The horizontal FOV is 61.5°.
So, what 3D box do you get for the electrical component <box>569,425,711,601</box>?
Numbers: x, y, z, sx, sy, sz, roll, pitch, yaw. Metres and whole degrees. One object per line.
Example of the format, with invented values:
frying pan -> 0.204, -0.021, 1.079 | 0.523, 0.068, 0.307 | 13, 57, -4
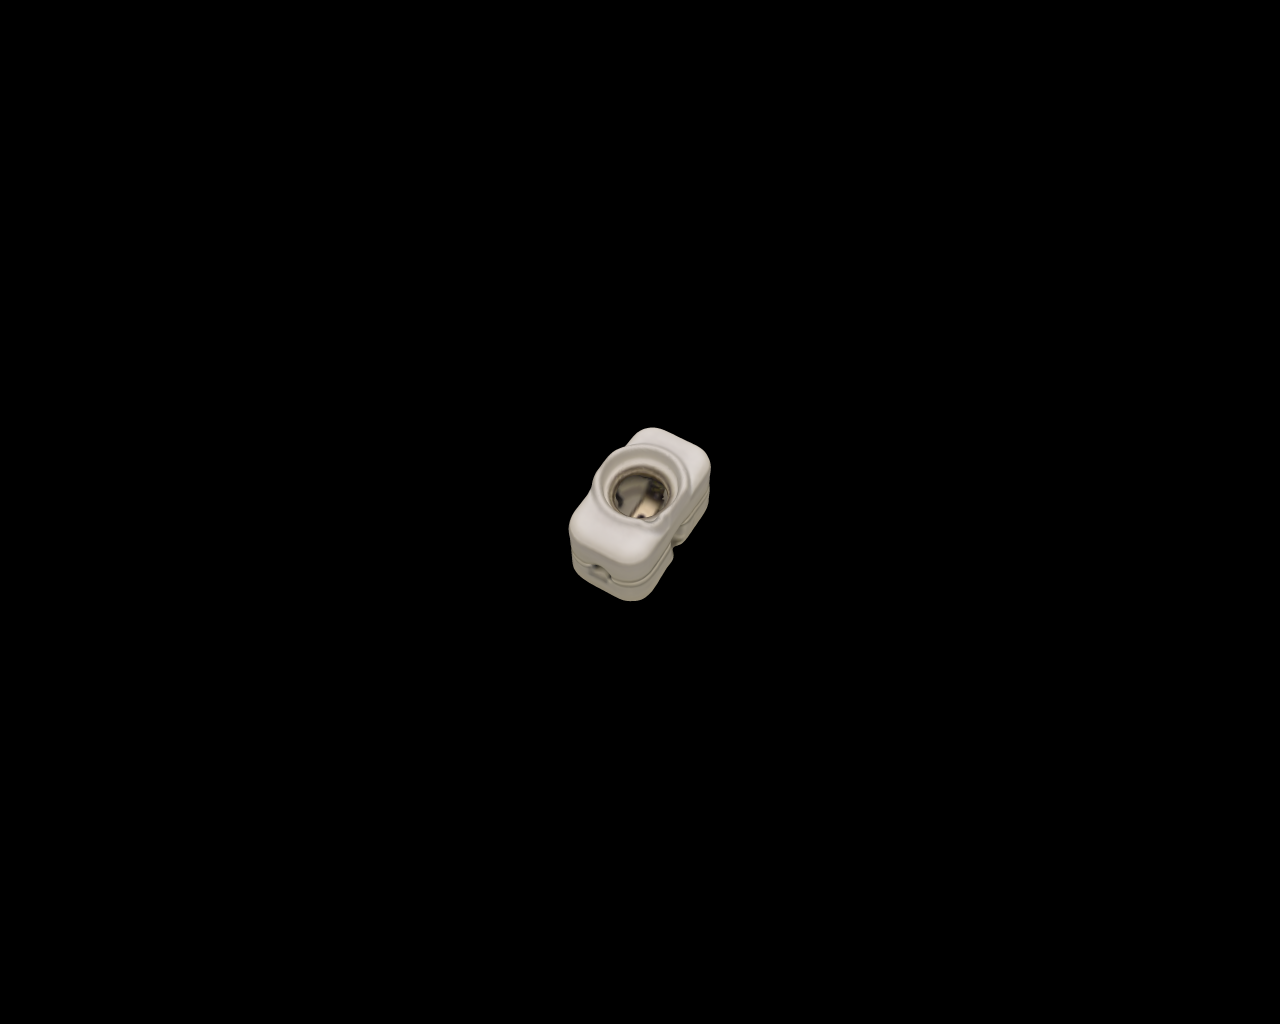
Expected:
electrical component -> 0.001, -0.003, 0.650 | 0.054, 0.095, 0.059 | 28, -28, 16
